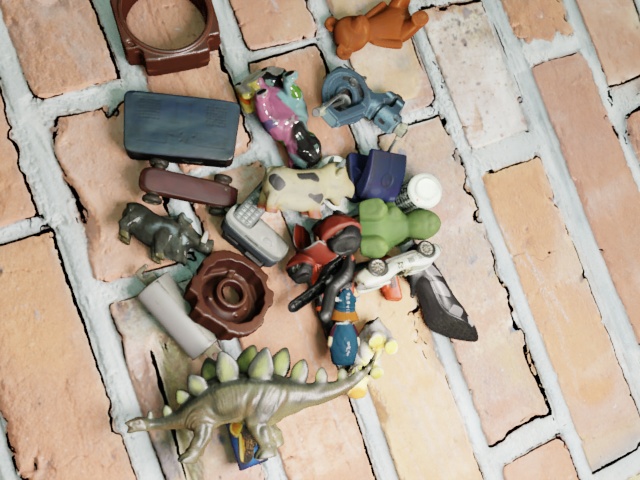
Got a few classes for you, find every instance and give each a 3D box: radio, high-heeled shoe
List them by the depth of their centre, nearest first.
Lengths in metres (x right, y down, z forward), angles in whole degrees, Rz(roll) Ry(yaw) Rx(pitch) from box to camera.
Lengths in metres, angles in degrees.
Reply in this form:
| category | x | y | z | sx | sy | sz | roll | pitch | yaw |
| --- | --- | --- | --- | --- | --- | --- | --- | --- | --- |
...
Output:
| category | x | y | z | sx | sy | sz | roll | pitch | yaw |
| --- | --- | --- | --- | --- | --- | --- | --- | --- | --- |
| radio | -0.283 | -0.224 | 1.105 | 0.230 | 0.073 | 0.131 | 3 | 83 | -11 |
| high-heeled shoe | 0.273 | 0.120 | 1.209 | 0.248 | 0.086 | 0.145 | 38 | 44 | -24 |

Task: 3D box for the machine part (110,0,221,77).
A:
| category | x | y | z | sx | sy | sz | roll | pitch | yaw |
| --- | --- | --- | --- | --- | --- | --- | --- | --- | --- |
| machine part | -0.320 | -0.457 | 1.117 | 0.201 | 0.087 | 0.201 | -15 | 88 | -15 |

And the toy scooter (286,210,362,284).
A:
| category | x | y | z | sx | sy | sz | roll | pitch | yaw |
| --- | --- | --- | --- | --- | --- | --- | --- | --- | --- |
| toy scooter | -0.002 | -0.003 | 1.108 | 0.184 | 0.135 | 0.075 | -36 | 132 | 14 |

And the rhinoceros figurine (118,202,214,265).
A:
| category | x | y | z | sx | sy | sz | roll | pitch | yaw |
| --- | --- | --- | --- | --- | --- | --- | --- | --- | --- |
| rhinoceros figurine | -0.309 | -0.010 | 1.077 | 0.190 | 0.073 | 0.112 | 25 | 68 | -7 |

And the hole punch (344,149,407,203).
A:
| category | x | y | z | sx | sy | sz | roll | pitch | yaw |
| --- | --- | --- | --- | --- | --- | --- | --- | --- | --- |
| hole punch | 0.125 | -0.137 | 1.163 | 0.142 | 0.092 | 0.115 | 2 | 82 | -41 |

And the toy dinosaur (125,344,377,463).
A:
| category | x | y | z | sx | sy | sz | roll | pitch | yaw |
| --- | --- | --- | --- | --- | --- | --- | --- | --- | --- |
| toy dinosaur | -0.116 | 0.297 | 0.999 | 0.472 | 0.105 | 0.198 | -3 | 84 | -12 |

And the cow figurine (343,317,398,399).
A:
| category | x | y | z | sx | sy | sz | roll | pitch | yaw |
| --- | --- | --- | --- | --- | --- | --- | --- | --- | --- |
| cow figurine | 0.093 | 0.246 | 1.126 | 0.068 | 0.098 | 0.167 | 20 | 109 | -18 |

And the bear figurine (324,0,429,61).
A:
| category | x | y | z | sx | sy | sz | roll | pitch | yaw |
| --- | --- | --- | --- | --- | --- | --- | --- | --- | --- |
| bear figurine | 0.121 | -0.487 | 1.204 | 0.196 | 0.132 | 0.120 | -15 | 80 | -20 |

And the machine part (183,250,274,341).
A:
| category | x | y | z | sx | sy | sz | roll | pitch | yaw |
| --- | --- | --- | --- | --- | --- | --- | --- | --- | --- |
| machine part | -0.180 | 0.109 | 1.064 | 0.179 | 0.056 | 0.179 | 17 | 55 | -26 |

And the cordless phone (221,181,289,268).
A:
| category | x | y | z | sx | sy | sz | roll | pitch | yaw |
| --- | --- | --- | --- | --- | --- | --- | --- | --- | --- |
| cordless phone | -0.105 | -0.046 | 1.123 | 0.146 | 0.089 | 0.184 | 40 | 69 | -5 |

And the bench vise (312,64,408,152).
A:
| category | x | y | z | sx | sy | sz | roll | pitch | yaw |
| --- | --- | --- | --- | --- | --- | --- | --- | --- | --- |
| bench vise | 0.074 | -0.278 | 1.148 | 0.223 | 0.129 | 0.240 | 52 | 42 | 5 |

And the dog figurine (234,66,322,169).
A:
| category | x | y | z | sx | sy | sz | roll | pitch | yaw |
| --- | --- | --- | --- | --- | --- | --- | --- | --- | --- |
| dog figurine | -0.075 | -0.244 | 1.146 | 0.108 | 0.192 | 0.219 | -37 | 127 | -18 |

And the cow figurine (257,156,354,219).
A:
| category | x | y | z | sx | sy | sz | roll | pitch | yaw |
| --- | --- | --- | --- | --- | --- | --- | --- | --- | --- |
| cow figurine | -0.022 | -0.109 | 1.083 | 0.195 | 0.086 | 0.127 | 4 | 103 | -23 |

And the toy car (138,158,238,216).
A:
| category | x | y | z | sx | sy | sz | roll | pitch | yaw |
| --- | --- | --- | --- | --- | --- | --- | --- | --- | --- |
| toy car | -0.266 | -0.103 | 1.094 | 0.202 | 0.053 | 0.089 | 10 | 80 | -30 |

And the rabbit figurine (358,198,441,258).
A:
| category | x | y | z | sx | sy | sz | roll | pitch | yaw |
| --- | --- | --- | --- | --- | --- | --- | --- | --- | --- |
| rabbit figurine | 0.169 | -0.021 | 1.143 | 0.170 | 0.159 | 0.121 | -2 | 85 | 5 |

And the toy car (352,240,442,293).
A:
| category | x | y | z | sx | sy | sz | roll | pitch | yaw |
| --- | --- | --- | --- | --- | --- | --- | --- | --- | --- |
| toy car | 0.160 | 0.055 | 1.098 | 0.202 | 0.073 | 0.056 | -18 | 74 | -20 |

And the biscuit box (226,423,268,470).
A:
| category | x | y | z | sx | sy | sz | roll | pitch | yaw |
| --- | --- | --- | --- | --- | --- | --- | --- | --- | --- |
| biscuit box | -0.161 | 0.345 | 1.069 | 0.063 | 0.059 | 0.202 | -16 | 87 | -14 |

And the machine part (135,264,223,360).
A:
| category | x | y | z | sx | sy | sz | roll | pitch | yaw |
| --- | --- | --- | --- | --- | --- | --- | --- | --- | --- |
| machine part | -0.277 | 0.150 | 1.058 | 0.079 | 0.079 | 0.243 | -42 | 94 | -14 |

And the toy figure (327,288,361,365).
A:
| category | x | y | z | sx | sy | sz | roll | pitch | yaw |
| --- | --- | --- | --- | --- | --- | --- | --- | --- | --- |
| toy figure | 0.047 | 0.174 | 1.086 | 0.064 | 0.058 | 0.154 | 9 | 80 | -45 |
